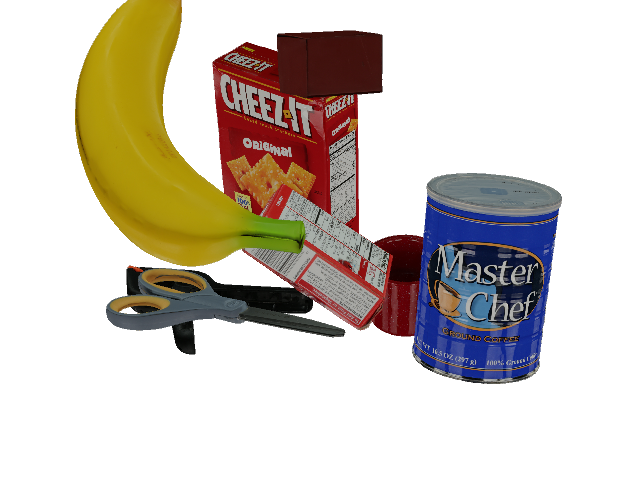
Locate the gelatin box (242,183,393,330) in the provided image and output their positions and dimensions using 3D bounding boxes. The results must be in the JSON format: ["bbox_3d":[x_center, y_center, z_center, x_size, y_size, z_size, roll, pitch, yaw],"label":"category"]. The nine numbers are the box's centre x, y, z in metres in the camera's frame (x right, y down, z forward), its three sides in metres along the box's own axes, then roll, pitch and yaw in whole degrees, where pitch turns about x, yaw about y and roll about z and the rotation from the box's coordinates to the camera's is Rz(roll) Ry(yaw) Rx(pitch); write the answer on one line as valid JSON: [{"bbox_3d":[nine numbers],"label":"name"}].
[{"bbox_3d":[0.000,0.009,0.657,0.089,0.030,0.073,34,19,-5],"label":"gelatin box"}]

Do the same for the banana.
[{"bbox_3d":[-0.070,-0.049,0.455,0.069,0.037,0.198,-9,45,-20],"label":"banana"}]

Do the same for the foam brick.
[{"bbox_3d":[0.008,-0.152,0.919,0.078,0.051,0.053,-8,18,-28],"label":"foam brick"}]

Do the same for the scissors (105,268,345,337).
[{"bbox_3d":[-0.085,0.059,0.814,0.096,0.016,0.202,-25,30,-38],"label":"scissors"}]

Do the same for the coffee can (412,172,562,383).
[{"bbox_3d":[0.128,0.027,0.835,0.103,0.140,0.103,3,17,-1],"label":"coffee can"}]

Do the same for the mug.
[{"bbox_3d":[0.102,0.058,1.183,0.093,0.081,0.117,-26,41,-30],"label":"mug"}]

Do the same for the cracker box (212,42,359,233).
[{"bbox_3d":[-0.040,-0.104,1.245,0.164,0.214,0.072,22,42,30],"label":"cracker box"}]

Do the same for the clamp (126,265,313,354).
[{"bbox_3d":[-0.136,0.062,1.077,0.210,0.036,0.164,12,20,36],"label":"clamp"}]
